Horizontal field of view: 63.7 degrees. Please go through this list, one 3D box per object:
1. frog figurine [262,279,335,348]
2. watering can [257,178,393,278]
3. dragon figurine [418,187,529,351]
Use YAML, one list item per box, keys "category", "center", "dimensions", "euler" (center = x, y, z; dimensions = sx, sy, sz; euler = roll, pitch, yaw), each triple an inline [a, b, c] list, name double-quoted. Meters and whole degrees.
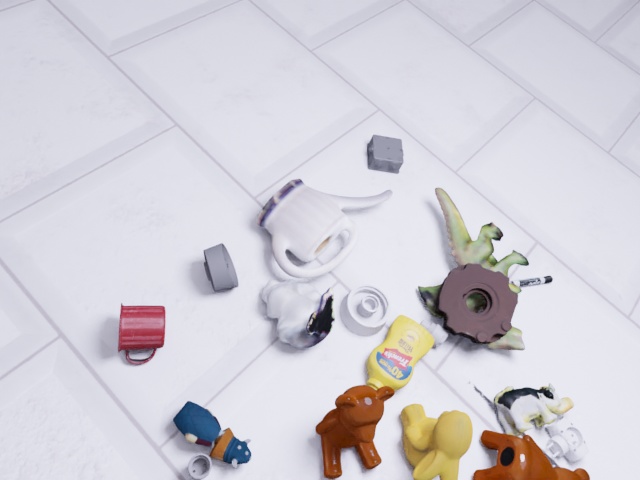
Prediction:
- category: "frog figurine"
  center: [-0.054, 0.150, 1.076]
  dimensions: [0.159, 0.120, 0.140]
  euler: [7, 60, 32]
- category: "watering can"
  center: [0.004, -0.060, 1.199]
  dimensions: [0.225, 0.102, 0.353]
  euler: [38, 58, 10]
- category: "dragon figurine"
  center: [0.338, 0.081, 1.209]
  dimensions: [0.245, 0.120, 0.415]
  euler: [-34, 71, -21]
